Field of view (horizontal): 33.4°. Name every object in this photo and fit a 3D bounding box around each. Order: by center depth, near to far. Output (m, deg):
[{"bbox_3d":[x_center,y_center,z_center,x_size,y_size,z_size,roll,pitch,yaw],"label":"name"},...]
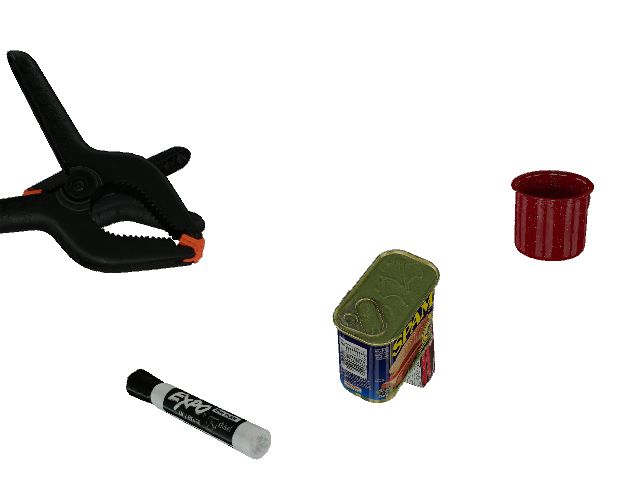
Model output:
[{"bbox_3d":[-0.080,0.106,0.666,0.121,0.020,0.020,17,11,39],"label":"marker"},{"bbox_3d":[-0.180,-0.045,0.793,0.210,0.164,0.036,19,-20,-3],"label":"clamp"},{"bbox_3d":[0.055,0.073,0.890,0.057,0.084,0.102,23,51,23],"label":"can of meat"},{"bbox_3d":[-0.197,-0.050,1.032,0.171,0.039,0.120,2,37,-7],"label":"clamp"},{"bbox_3d":[0.276,-0.032,1.247,0.093,0.081,0.117,20,33,41],"label":"mug"},{"bbox_3d":[0.077,0.115,1.249,0.114,0.090,0.039,16,47,25],"label":"pudding box"}]
